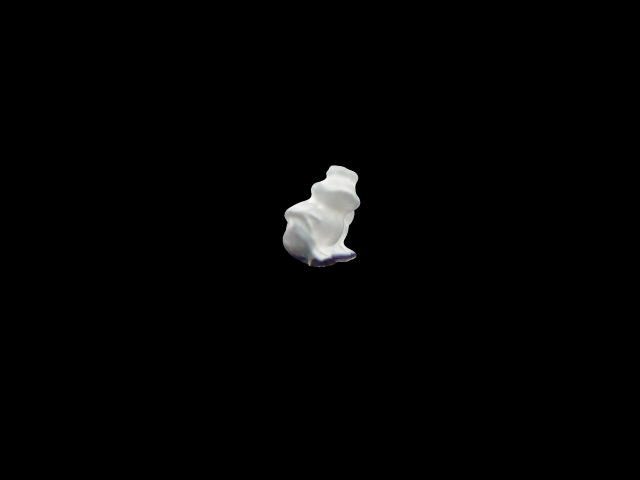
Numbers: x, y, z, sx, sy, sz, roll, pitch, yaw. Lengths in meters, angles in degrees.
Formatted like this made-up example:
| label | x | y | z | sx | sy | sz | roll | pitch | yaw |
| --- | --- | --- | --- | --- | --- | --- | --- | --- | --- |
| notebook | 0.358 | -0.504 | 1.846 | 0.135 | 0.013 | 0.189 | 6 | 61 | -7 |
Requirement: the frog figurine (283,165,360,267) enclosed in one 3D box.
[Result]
| label | x | y | z | sx | sy | sz | roll | pitch | yaw |
| --- | --- | --- | --- | --- | --- | --- | --- | --- | --- |
| frog figurine | 0.003 | -0.043 | 0.850 | 0.138 | 0.159 | 0.123 | -3 | 4 | -35 |
